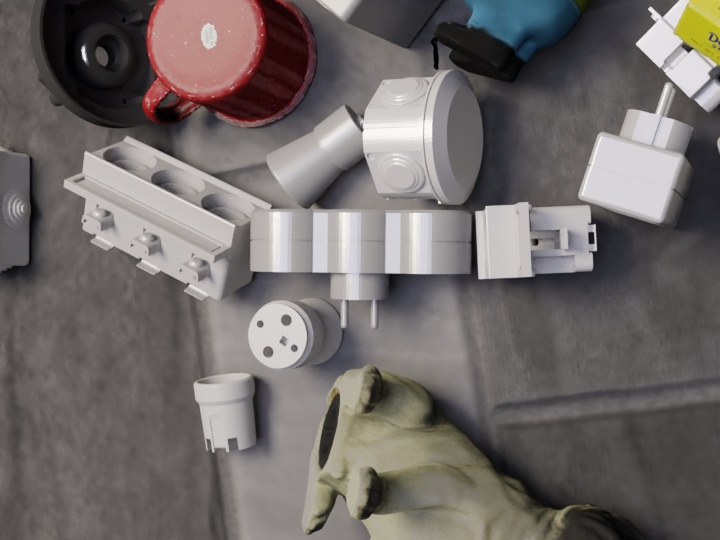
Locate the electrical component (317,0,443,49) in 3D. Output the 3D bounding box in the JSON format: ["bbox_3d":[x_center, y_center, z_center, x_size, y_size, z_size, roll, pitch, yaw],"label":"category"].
[{"bbox_3d":[-0.011,-0.193,0.653,0.109,0.109,0.056,42,107,15],"label":"electrical component"}]

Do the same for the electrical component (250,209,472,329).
[{"bbox_3d":[0.000,0.000,0.668,0.138,0.052,0.073,1,91,7],"label":"electrical component"}]

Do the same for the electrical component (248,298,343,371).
[{"bbox_3d":[-0.042,0.041,0.694,0.045,0.055,0.045,0,90,21],"label":"electrical component"}]

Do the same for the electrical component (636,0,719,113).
[{"bbox_3d":[0.195,-0.132,0.608,0.066,0.048,0.055,49,114,14],"label":"electrical component"}]

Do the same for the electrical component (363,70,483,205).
[{"bbox_3d":[0.040,-0.079,0.650,0.051,0.080,0.080,2,91,27],"label":"electrical component"}]

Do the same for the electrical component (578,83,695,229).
[{"bbox_3d":[0.162,-0.067,0.601,0.047,0.083,0.075,19,97,20],"label":"electrical component"}]

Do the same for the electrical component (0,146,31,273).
[{"bbox_3d":[-0.292,-0.045,0.793,0.100,0.048,0.099,1,90,21],"label":"electrical component"}]

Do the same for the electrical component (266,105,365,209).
[{"bbox_3d":[-0.022,-0.076,0.694,0.065,0.044,0.044,-36,78,12],"label":"electrical component"}]

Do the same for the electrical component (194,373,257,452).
[{"bbox_3d":[-0.089,0.095,0.722,0.040,0.040,0.046,-5,94,21],"label":"electrical component"}]

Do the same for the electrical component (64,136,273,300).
[{"bbox_3d":[-0.126,-0.034,0.721,0.121,0.079,0.063,26,121,19],"label":"electrical component"}]

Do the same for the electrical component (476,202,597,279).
[{"bbox_3d":[0.103,-0.016,0.632,0.064,0.081,0.042,-2,90,-2],"label":"electrical component"}]

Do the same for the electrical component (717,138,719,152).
[{"bbox_3d":[0.243,-0.054,0.565,0.099,0.099,0.064,-8,94,21],"label":"electrical component"}]
